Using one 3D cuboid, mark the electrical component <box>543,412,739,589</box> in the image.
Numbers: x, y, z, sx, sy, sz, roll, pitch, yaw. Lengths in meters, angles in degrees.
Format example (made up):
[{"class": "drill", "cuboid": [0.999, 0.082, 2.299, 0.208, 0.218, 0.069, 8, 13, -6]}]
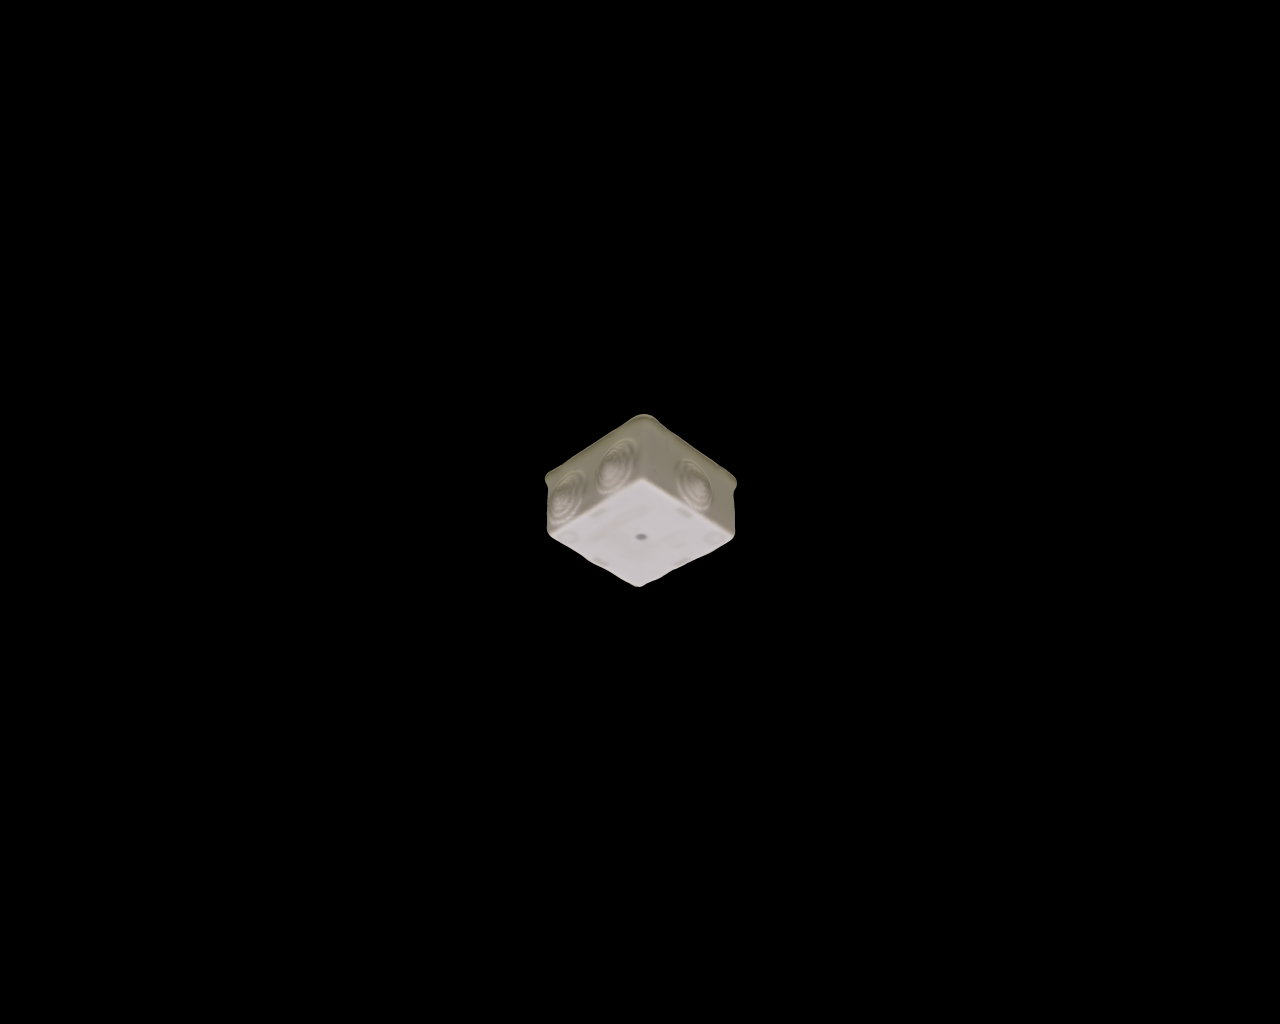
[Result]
[{"class": "electrical component", "cuboid": [0.001, -0.003, 0.650, 0.099, 0.048, 0.099, -29, -46, 33]}]
